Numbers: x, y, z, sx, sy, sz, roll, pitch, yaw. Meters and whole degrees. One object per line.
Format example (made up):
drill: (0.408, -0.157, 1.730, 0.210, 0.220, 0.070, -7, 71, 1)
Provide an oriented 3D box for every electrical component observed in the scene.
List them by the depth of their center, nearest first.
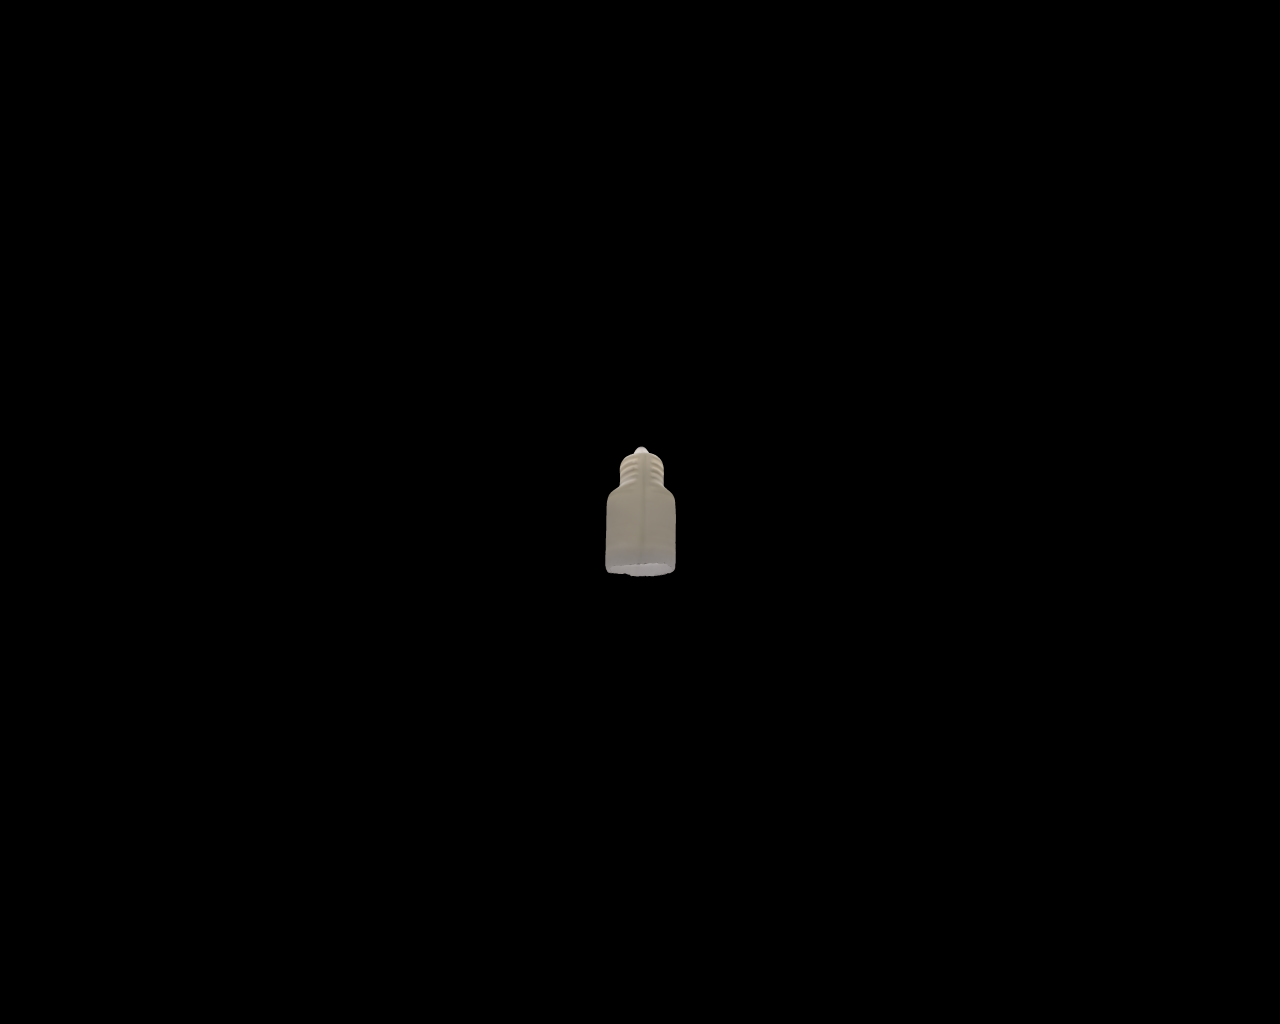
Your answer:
electrical component: (0.001, -0.003, 0.650, 0.043, 0.081, 0.043, 0, -15, 0)
